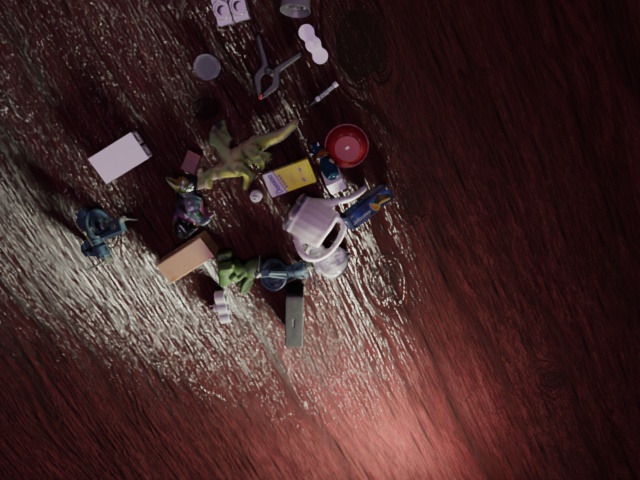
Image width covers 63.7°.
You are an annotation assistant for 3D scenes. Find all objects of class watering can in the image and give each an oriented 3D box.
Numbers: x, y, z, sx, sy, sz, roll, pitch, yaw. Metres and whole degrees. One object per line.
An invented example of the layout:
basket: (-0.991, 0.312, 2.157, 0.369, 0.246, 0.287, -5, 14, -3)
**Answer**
watering can: (0.006, -0.094, 1.874, 0.224, 0.103, 0.349, 31, 85, 0)

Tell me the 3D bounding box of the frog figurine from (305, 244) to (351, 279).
frog figurine: (0.023, 0.068, 1.921, 0.158, 0.126, 0.135, 32, 127, -22)

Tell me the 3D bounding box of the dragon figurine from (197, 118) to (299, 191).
dragon figurine: (-0.284, -0.324, 1.808, 0.242, 0.123, 0.409, 38, 96, -3)
